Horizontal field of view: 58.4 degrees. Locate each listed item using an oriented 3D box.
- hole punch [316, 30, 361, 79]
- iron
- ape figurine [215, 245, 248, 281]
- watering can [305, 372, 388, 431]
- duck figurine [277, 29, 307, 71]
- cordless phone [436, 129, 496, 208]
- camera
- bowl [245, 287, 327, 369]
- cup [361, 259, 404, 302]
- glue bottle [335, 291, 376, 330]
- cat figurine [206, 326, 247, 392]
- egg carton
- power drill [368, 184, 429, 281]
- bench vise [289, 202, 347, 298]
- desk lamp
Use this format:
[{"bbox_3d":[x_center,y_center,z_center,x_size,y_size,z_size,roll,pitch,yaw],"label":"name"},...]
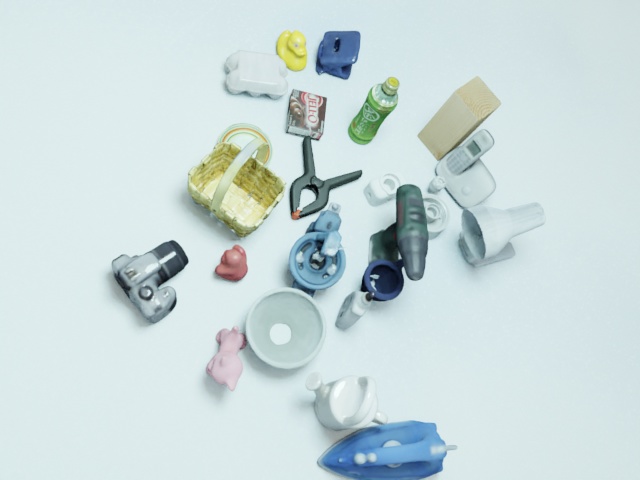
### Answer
[{"bbox_3d":[0.046,-0.477,1.449,0.101,0.091,0.109,13,68,-12],"label":"hole punch"},{"bbox_3d":[0.135,0.421,1.120,0.259,0.141,0.118,-2,71,-17],"label":"iron"},{"bbox_3d":[-0.181,0.044,1.190,0.078,0.092,0.076,-31,81,-24],"label":"ape figurine"},{"bbox_3d":[0.054,0.313,1.106,0.173,0.194,0.101,8,69,-14],"label":"watering can"},{"bbox_3d":[-0.063,-0.486,1.422,0.078,0.086,0.104,-20,77,-22],"label":"duck figurine"},{"bbox_3d":[0.377,-0.174,1.385,0.094,0.185,0.147,-34,83,-24],"label":"cordless phone"},{"bbox_3d":[-0.321,0.069,1.135,0.137,0.100,0.143,-36,84,-24],"label":"camera"},{"bbox_3d":[-0.075,0.186,1.180,0.168,0.074,0.167,6,69,-15],"label":"bowl"},{"bbox_3d":[0.136,0.090,1.267,0.091,0.095,0.118,46,65,4],"label":"cup"},{"bbox_3d":[0.080,0.135,1.191,0.037,0.173,0.078,27,65,-5],"label":"glue bottle"},{"bbox_3d":[-0.178,0.228,1.110,0.067,0.117,0.128,16,67,-10],"label":"cat figurine"},{"bbox_3d":[-0.151,-0.395,1.372,0.150,0.069,0.107,2,70,-16],"label":"egg carton"},{"bbox_3d":[0.175,0.004,1.247,0.076,0.208,0.229,9,68,-13],"label":"power drill"},{"bbox_3d":[-0.001,0.003,1.189,0.122,0.219,0.207,5,69,-15],"label":"bench vise"},{"bbox_3d":[0.403,-0.018,1.321,0.204,0.213,0.118,-14,75,-20],"label":"desk lamp"}]
